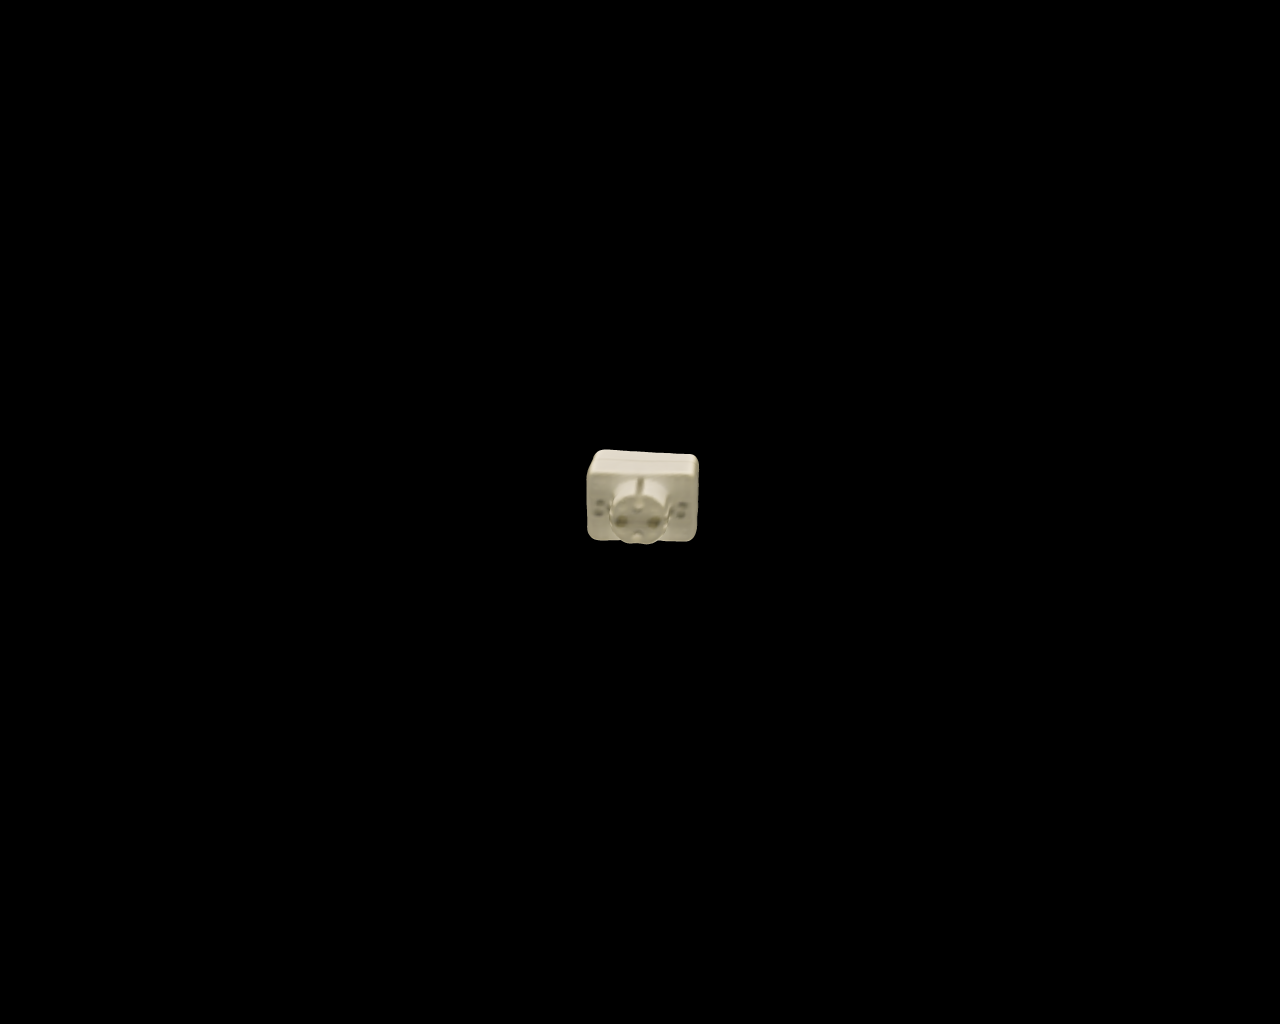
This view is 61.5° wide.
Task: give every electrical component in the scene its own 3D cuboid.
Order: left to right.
[{"bbox_3d":[0.001,-0.003,0.650,0.066,0.047,0.077,2,24,5],"label":"electrical component"}]
